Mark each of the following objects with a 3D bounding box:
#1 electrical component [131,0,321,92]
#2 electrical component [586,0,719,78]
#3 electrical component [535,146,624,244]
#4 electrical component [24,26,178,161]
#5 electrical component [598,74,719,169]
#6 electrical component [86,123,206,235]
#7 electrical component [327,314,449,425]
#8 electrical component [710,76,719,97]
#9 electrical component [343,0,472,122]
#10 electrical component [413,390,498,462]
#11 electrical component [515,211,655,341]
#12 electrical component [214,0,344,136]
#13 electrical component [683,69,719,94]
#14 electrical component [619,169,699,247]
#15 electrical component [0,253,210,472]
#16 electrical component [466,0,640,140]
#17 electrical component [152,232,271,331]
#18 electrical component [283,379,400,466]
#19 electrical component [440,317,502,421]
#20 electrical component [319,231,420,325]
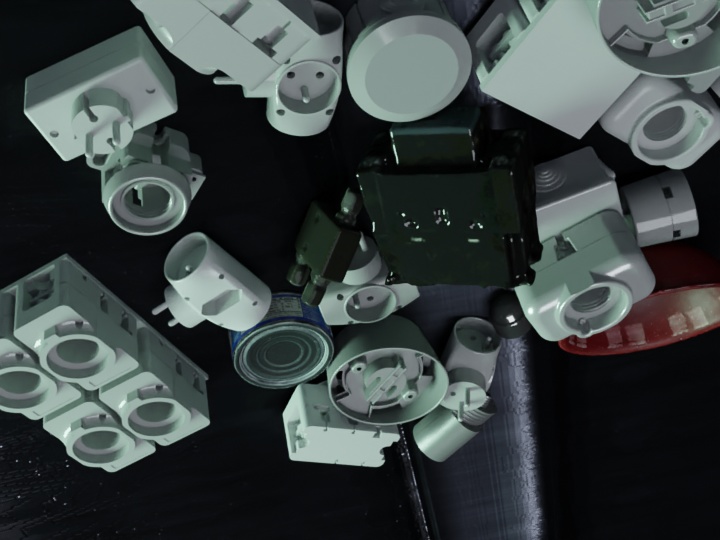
[{"bbox_3d":[-0.113,-0.186,0.570,0.060,0.105,0.186,-37,132,22],"label":"electrical component"},{"bbox_3d":[0.180,-0.159,0.612,0.099,0.064,0.099,-7,136,-7],"label":"electrical component"},{"bbox_3d":[0.154,-0.039,0.831,0.100,0.048,0.099,-21,136,6],"label":"electrical component"},{"bbox_3d":[-0.161,-0.098,0.669,0.083,0.075,0.047,-23,136,8],"label":"electrical component"},{"bbox_3d":[0.209,-0.114,0.761,0.095,0.059,0.053,22,126,-32],"label":"electrical component"},{"bbox_3d":[-0.144,-0.061,0.725,0.078,0.057,0.058,17,128,-29],"label":"electrical component"},{"bbox_3d":[0.020,0.087,0.910,0.099,0.064,0.099,-6,124,-9],"label":"electrical component"},{"bbox_3d":[0.288,-0.151,0.756,0.043,0.043,0.081,24,125,-33],"label":"electrical component"},{"bbox_3d":[0.028,-0.140,0.693,0.080,0.051,0.080,-7,136,-7],"label":"electrical component"},{"bbox_3d":[0.092,0.138,1.000,0.043,0.043,0.081,24,124,-33],"label":"electrical component"},{"bbox_3d":[0.166,0.008,0.802,0.095,0.059,0.053,-29,135,14],"label":"electrical component"},{"bbox_3d":[-0.054,-0.129,0.688,0.079,0.044,0.077,-2,135,-13],"label":"electrical component"},{"bbox_3d":[0.227,-0.173,0.708,0.050,0.055,0.089,16,129,-28],"label":"electrical component"},{"bbox_3d":[0.233,-0.047,0.841,0.047,0.055,0.055,-16,137,7],"label":"electrical component"},{"bbox_3d":[-0.214,0.083,0.852,0.105,0.060,0.186,-27,135,13],"label":"electrical component"},{"bbox_3d":[0.148,-0.170,0.686,0.089,0.061,0.150,20,127,-30],"label":"electrical component"},{"bbox_3d":[-0.122,0.018,0.821,0.079,0.043,0.077,-31,134,17],"label":"electrical component"},{"bbox_3d":[-0.018,0.135,0.959,0.089,0.055,0.050,9,132,-22],"label":"electrical component"},{"bbox_3d":[0.091,0.094,0.930,0.044,0.079,0.077,13,132,-5],"label":"electrical component"},{"bbox_3d":[0.000,0.000,0.834,0.077,0.044,0.079,-18,137,3],"label":"electrical component"}]
